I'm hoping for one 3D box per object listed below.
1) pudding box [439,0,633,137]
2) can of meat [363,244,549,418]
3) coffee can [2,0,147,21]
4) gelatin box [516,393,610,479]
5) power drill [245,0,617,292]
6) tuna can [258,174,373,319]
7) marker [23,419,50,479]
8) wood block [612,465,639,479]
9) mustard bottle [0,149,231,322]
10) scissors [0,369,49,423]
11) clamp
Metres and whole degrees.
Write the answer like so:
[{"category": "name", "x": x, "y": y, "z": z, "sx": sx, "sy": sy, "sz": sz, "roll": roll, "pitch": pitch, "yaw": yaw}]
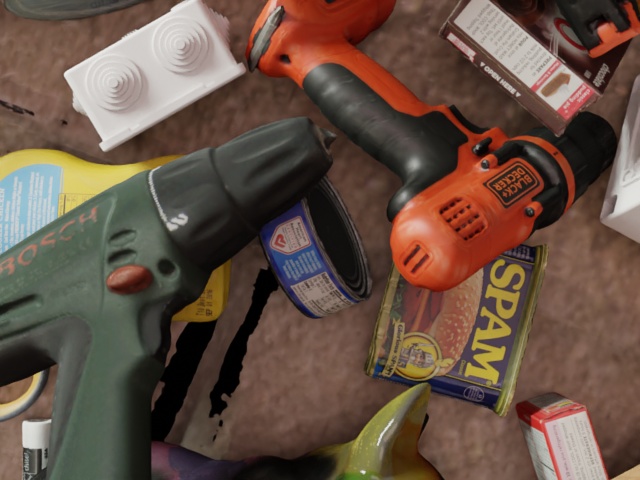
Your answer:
[{"category": "pudding box", "x": 0.123, "y": -0.116, "z": 0.597, "sx": 0.090, "sy": 0.113, "sz": 0.039, "roll": 40, "pitch": 128, "yaw": 1}, {"category": "can of meat", "x": 0.077, "y": 0.042, "z": 0.618, "sx": 0.084, "sy": 0.057, "sz": 0.102, "roll": 15, "pitch": 88, "yaw": 4}, {"category": "coffee can", "x": -0.145, "y": -0.209, "z": 0.606, "sx": 0.103, "sy": 0.103, "sz": 0.140, "roll": -15, "pitch": 88, "yaw": 0}, {"category": "gelatin box", "x": 0.144, "y": 0.135, "z": 0.605, "sx": 0.030, "sy": 0.073, "sz": 0.089, "roll": -18, "pitch": 88, "yaw": 0}, {"category": "power drill", "x": 0.064, "y": -0.077, "z": 0.597, "sx": 0.188, "sy": 0.057, "sz": 0.184, "roll": 48, "pitch": 48, "yaw": 13}, {"category": "tuna can", "x": -0.004, "y": 0.001, "z": 0.604, "sx": 0.034, "sy": 0.086, "sz": 0.086, "roll": -24, "pitch": 88, "yaw": 16}, {"category": "marker", "x": -0.168, "y": 0.168, "z": 0.635, "sx": 0.020, "sy": 0.020, "sz": 0.121, "roll": 0, "pitch": 88, "yaw": 1}, {"category": "wood block", "x": 0.231, "y": 0.146, "z": 0.552, "sx": 0.205, "sy": 0.091, "sz": 0.090, "roll": -17, "pitch": 88, "yaw": -28}, {"category": "mustard bottle", "x": -0.148, "y": -0.004, "z": 0.621, "sx": 0.191, "sy": 0.058, "sz": 0.096, "roll": 2, "pitch": 94, "yaw": 1}, {"category": "scissors", "x": -0.230, "y": 0.126, "z": 0.639, "sx": 0.096, "sy": 0.016, "sz": 0.202, "roll": 20, "pitch": 89, "yaw": 1}, {"category": "clamp", "x": 0.111, "y": -0.197, "z": 0.564, "sx": 0.036, "sy": 0.164, "sz": 0.210, "roll": -29, "pitch": 70, "yaw": 36}]
